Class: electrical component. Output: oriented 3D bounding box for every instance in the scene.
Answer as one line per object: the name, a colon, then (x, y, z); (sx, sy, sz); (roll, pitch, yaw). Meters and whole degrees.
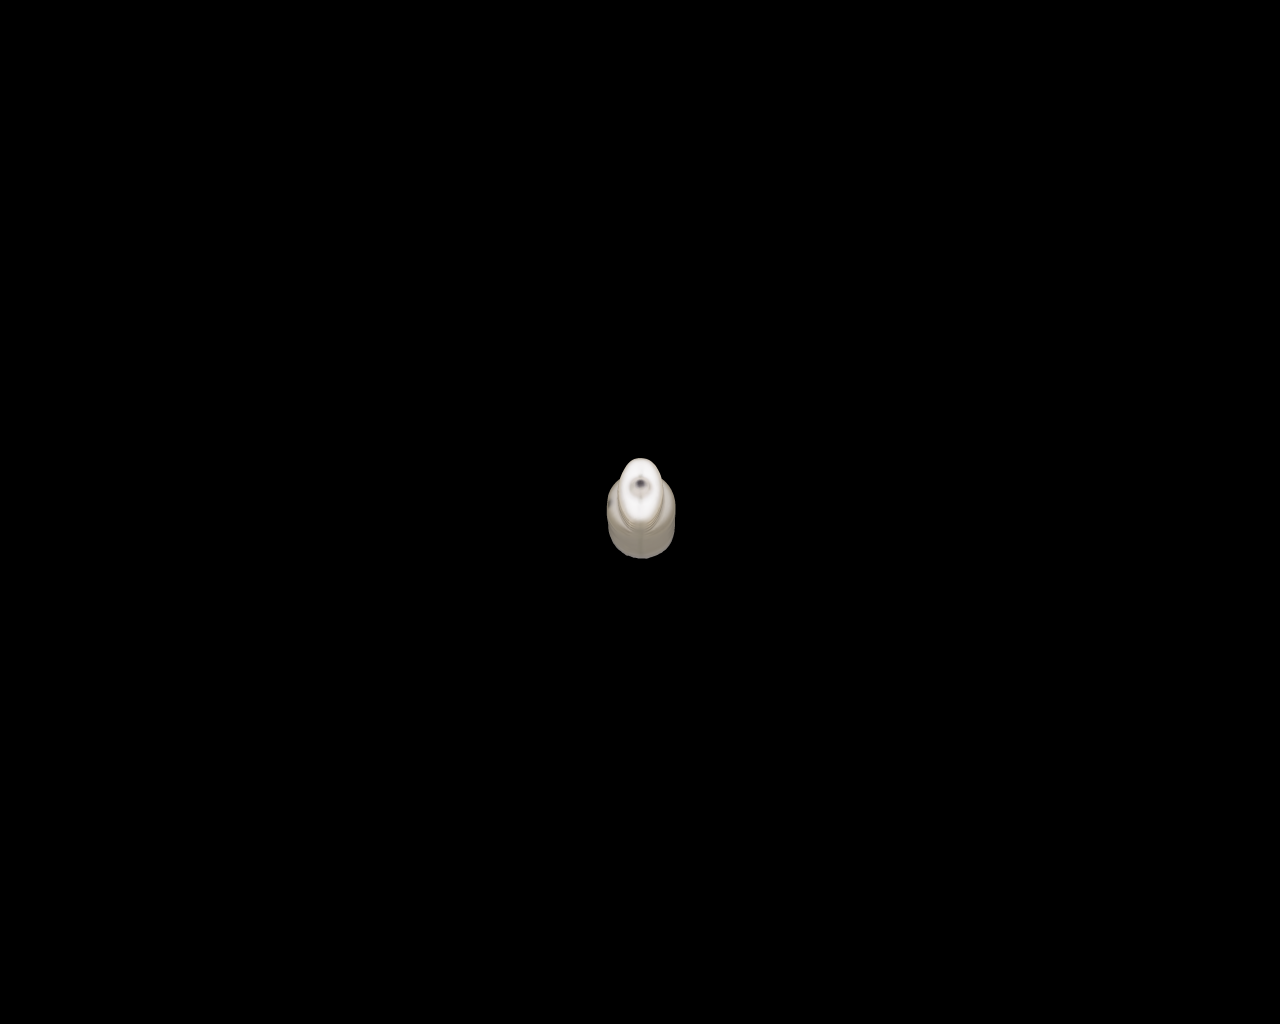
electrical component: (0.001, -0.003, 0.650); (0.043, 0.043, 0.080); (0, -21, 0)
